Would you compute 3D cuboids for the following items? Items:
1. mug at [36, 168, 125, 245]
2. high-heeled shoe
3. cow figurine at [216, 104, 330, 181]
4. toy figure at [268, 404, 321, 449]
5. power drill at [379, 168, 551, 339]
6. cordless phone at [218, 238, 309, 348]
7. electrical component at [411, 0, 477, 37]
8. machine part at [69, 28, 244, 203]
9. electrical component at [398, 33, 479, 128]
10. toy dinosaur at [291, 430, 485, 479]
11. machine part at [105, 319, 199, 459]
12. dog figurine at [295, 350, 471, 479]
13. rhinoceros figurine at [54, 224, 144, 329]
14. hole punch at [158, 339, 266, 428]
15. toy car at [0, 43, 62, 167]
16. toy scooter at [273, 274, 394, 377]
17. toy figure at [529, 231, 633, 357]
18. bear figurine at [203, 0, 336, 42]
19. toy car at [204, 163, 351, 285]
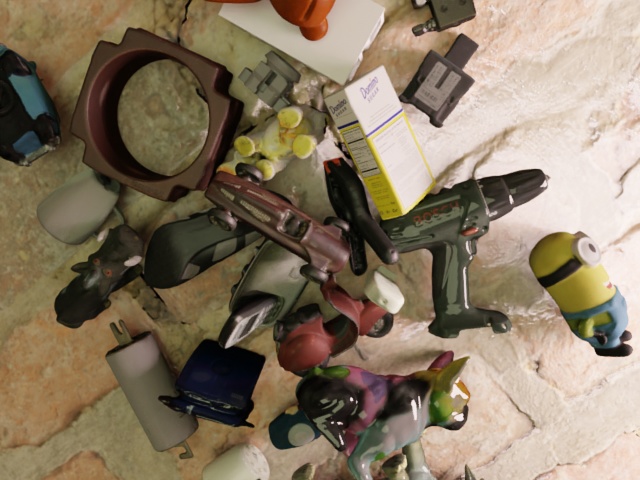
[{"bbox_3d":[-0.334,-0.047,0.784,0.107,0.081,0.109,-39,121,18],"label":"mug"},{"bbox_3d":[-0.154,-0.001,0.792,0.249,0.145,0.086,-30,81,40],"label":"high-heeled shoe"},{"bbox_3d":[-0.067,-0.126,0.738,0.167,0.098,0.068,-26,102,30],"label":"cow figurine"},{"bbox_3d":[-0.001,0.269,0.810,0.154,0.058,0.064,-26,134,9],"label":"toy figure"},{"bbox_3d":[0.206,0.023,0.727,0.232,0.086,0.207,-11,102,11],"label":"power drill"},{"bbox_3d":[-0.078,0.063,0.717,0.089,0.184,0.146,33,103,5],"label":"cordless phone"},{"bbox_3d":[0.163,-0.313,0.689,0.102,0.045,0.078,-12,97,9],"label":"electrical component"},{"bbox_3d":[-0.222,-0.170,0.745,0.201,0.087,0.201,24,103,1],"label":"machine part"},{"bbox_3d":[0.165,-0.214,0.706,0.075,0.048,0.119,39,104,-1],"label":"electrical component"},{"bbox_3d":[0.087,0.404,0.789,0.405,0.131,0.192,-24,95,14],"label":"toy dinosaur"},{"bbox_3d":[-0.256,0.231,0.825,0.079,0.079,0.243,-24,95,11],"label":"machine part"},{"bbox_3d":[0.099,0.208,0.737,0.219,0.108,0.191,-38,87,-9],"label":"dog figurine"},{"bbox_3d":[-0.323,0.049,0.785,0.073,0.112,0.190,46,110,0],"label":"rhinoceros figurine"},{"bbox_3d":[-0.147,0.209,0.792,0.142,0.116,0.092,18,94,4],"label":"hole punch"},{"bbox_3d":[-0.422,-0.188,0.759,0.109,0.103,0.161,-31,99,9],"label":"toy car"},{"bbox_3d":[0.005,0.113,0.754,0.184,0.075,0.135,-28,128,7],"label":"toy scooter"},{"bbox_3d":[0.350,0.072,0.716,0.089,0.082,0.180,-26,98,9],"label":"toy figure"},{"bbox_3d":[-0.065,-0.329,0.630,0.196,0.120,0.132,9,57,-19],"label":"bear figurine"},{"bbox_3d":[-0.049,-0.023,0.684,0.202,0.053,0.089,33,72,-11],"label":"toy car"}]
